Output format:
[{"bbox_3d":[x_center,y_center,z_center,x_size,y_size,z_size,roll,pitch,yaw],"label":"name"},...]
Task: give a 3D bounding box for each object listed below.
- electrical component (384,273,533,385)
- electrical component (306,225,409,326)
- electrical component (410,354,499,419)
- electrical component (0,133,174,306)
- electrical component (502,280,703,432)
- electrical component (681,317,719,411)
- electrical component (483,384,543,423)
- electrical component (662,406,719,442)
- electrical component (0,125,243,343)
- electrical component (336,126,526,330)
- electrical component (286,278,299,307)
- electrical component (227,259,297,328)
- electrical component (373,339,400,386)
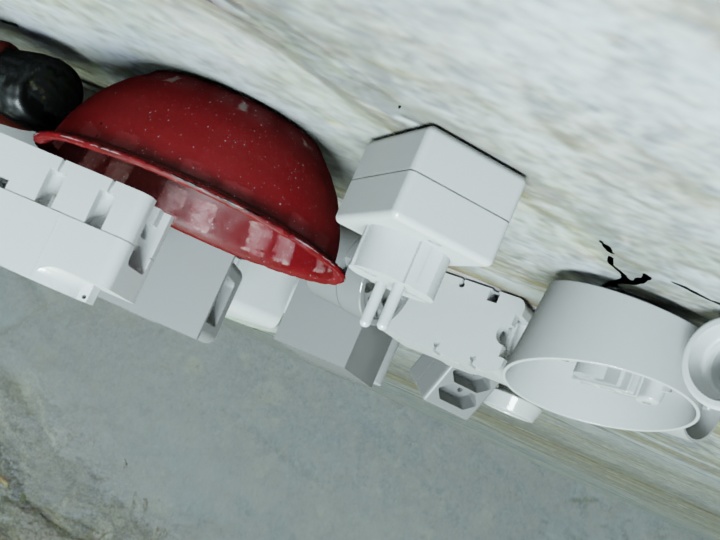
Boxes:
[{"bbox_3d":[0.067,0.036,0.706,0.089,0.050,0.056,19,171,27],"label":"electrical component"},{"bbox_3d":[0.000,0.000,0.652,0.047,0.055,0.055,22,173,35],"label":"electrical component"},{"bbox_3d":[0.074,0.062,0.833,0.047,0.065,0.076,28,-160,-28],"label":"electrical component"},{"bbox_3d":[-0.145,-0.021,0.514,0.089,0.055,0.050,23,172,8],"label":"electrical component"},{"bbox_3d":[0.129,0.047,0.550,0.099,0.064,0.099,23,172,3],"label":"electrical component"},{"bbox_3d":[0.184,0.050,0.504,0.044,0.044,0.065,16,174,42],"label":"electrical component"},{"bbox_3d":[0.126,0.086,0.839,0.066,0.055,0.048,18,170,34],"label":"electrical component"},{"bbox_3d":[0.177,0.074,0.663,0.043,0.043,0.081,30,170,-40],"label":"electrical component"},{"bbox_3d":[-0.154,-0.041,0.634,0.186,0.105,0.060,23,172,5],"label":"electrical component"},{"bbox_3d":[0.020,-0.011,0.437,0.047,0.076,0.066,27,171,-20],"label":"electrical component"},{"bbox_3d":[-0.055,0.007,0.851,0.047,0.055,0.055,25,173,19],"label":"electrical component"},{"bbox_3d":[-0.095,-0.008,0.783,0.057,0.078,0.113,25,172,-30],"label":"electrical component"},{"bbox_3d":[0.011,0.048,0.841,0.044,0.077,0.079,23,172,5],"label":"electrical component"}]
